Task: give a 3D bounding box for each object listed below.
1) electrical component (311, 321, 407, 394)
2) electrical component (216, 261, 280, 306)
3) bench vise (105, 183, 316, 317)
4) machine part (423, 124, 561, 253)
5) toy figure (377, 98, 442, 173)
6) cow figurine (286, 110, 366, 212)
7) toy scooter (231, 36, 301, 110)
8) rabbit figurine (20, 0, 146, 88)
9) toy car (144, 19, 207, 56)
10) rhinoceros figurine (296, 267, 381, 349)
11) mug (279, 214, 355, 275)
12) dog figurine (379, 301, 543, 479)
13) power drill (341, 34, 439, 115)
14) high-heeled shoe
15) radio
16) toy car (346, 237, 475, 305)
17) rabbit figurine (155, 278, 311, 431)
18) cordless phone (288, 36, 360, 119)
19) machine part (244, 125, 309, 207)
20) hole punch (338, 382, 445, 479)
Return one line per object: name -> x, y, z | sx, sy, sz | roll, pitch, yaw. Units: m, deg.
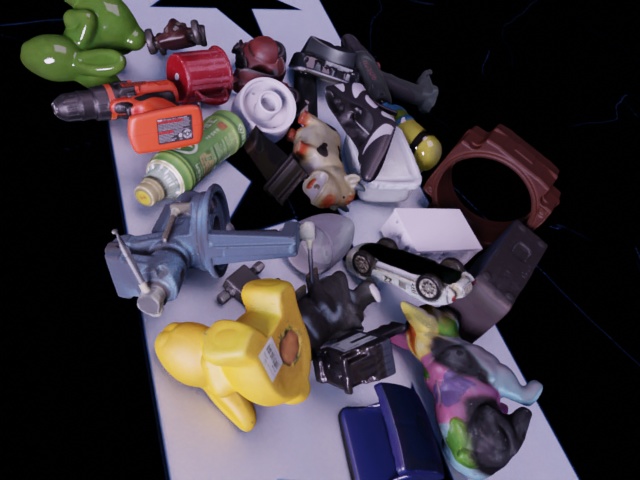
electrical component -> 0.056, 0.141, 0.665 | 0.119, 0.075, 0.047 | -15, 100, -37
electrical component -> -0.095, 0.067, 0.726 | 0.063, 0.021, 0.094 | 42, 43, 7
bench vise -> -0.126, 0.005, 0.658 | 0.241, 0.128, 0.224 | -2, 22, 4
machine part -> 0.305, -0.087, 0.968 | 0.201, 0.201, 0.087 | 41, 48, 6
toy figure -> 0.166, -0.210, 1.071 | 0.082, 0.089, 0.180 | -20, 68, -32
cow figurine -> 0.005, -0.124, 0.907 | 0.127, 0.085, 0.195 | 20, 40, -19
toy scooter -> -0.119, -0.314, 1.004 | 0.135, 0.075, 0.184 | -3, 60, -31
rabbit figurine -> -0.367, -0.294, 0.832 | 0.159, 0.121, 0.170 | 41, 62, -3
toy car -> -0.238, -0.340, 0.895 | 0.089, 0.053, 0.202 | -10, 19, -4
rhinoceros figurine -> 0.009, 0.098, 0.726 | 0.112, 0.073, 0.190 | 46, 45, 13
mug -> -0.002, -0.002, 0.812 | 0.110, 0.080, 0.107 | 11, 21, 30
dog figurine -> 0.170, 0.184, 0.730 | 0.219, 0.108, 0.191 | 38, 46, 10
power drill -> 0.156, -0.367, 1.207 | 0.207, 0.086, 0.232 | 11, 50, -28
high-heeled shoe -> 0.054, -0.194, 0.919 | 0.145, 0.086, 0.249 | 18, 42, 3
radio -> 0.278, 0.067, 0.871 | 0.073, 0.131, 0.229 | 41, 44, 9
toy car -> 0.128, 0.046, 0.793 | 0.202, 0.056, 0.073 | 19, 33, 38
rabbit figurine -> -0.098, 0.126, 0.596 | 0.122, 0.173, 0.162 | -69, 145, -45
cordless phone -> 0.011, -0.302, 1.080 | 0.146, 0.088, 0.184 | 13, 59, -22
machine part -> -0.076, -0.122, 0.860 | 0.039, 0.084, 0.139 | 8, 38, -52
hole punch -> 0.098, 0.238, 0.652 | 0.116, 0.092, 0.142 | 8, 46, -30
